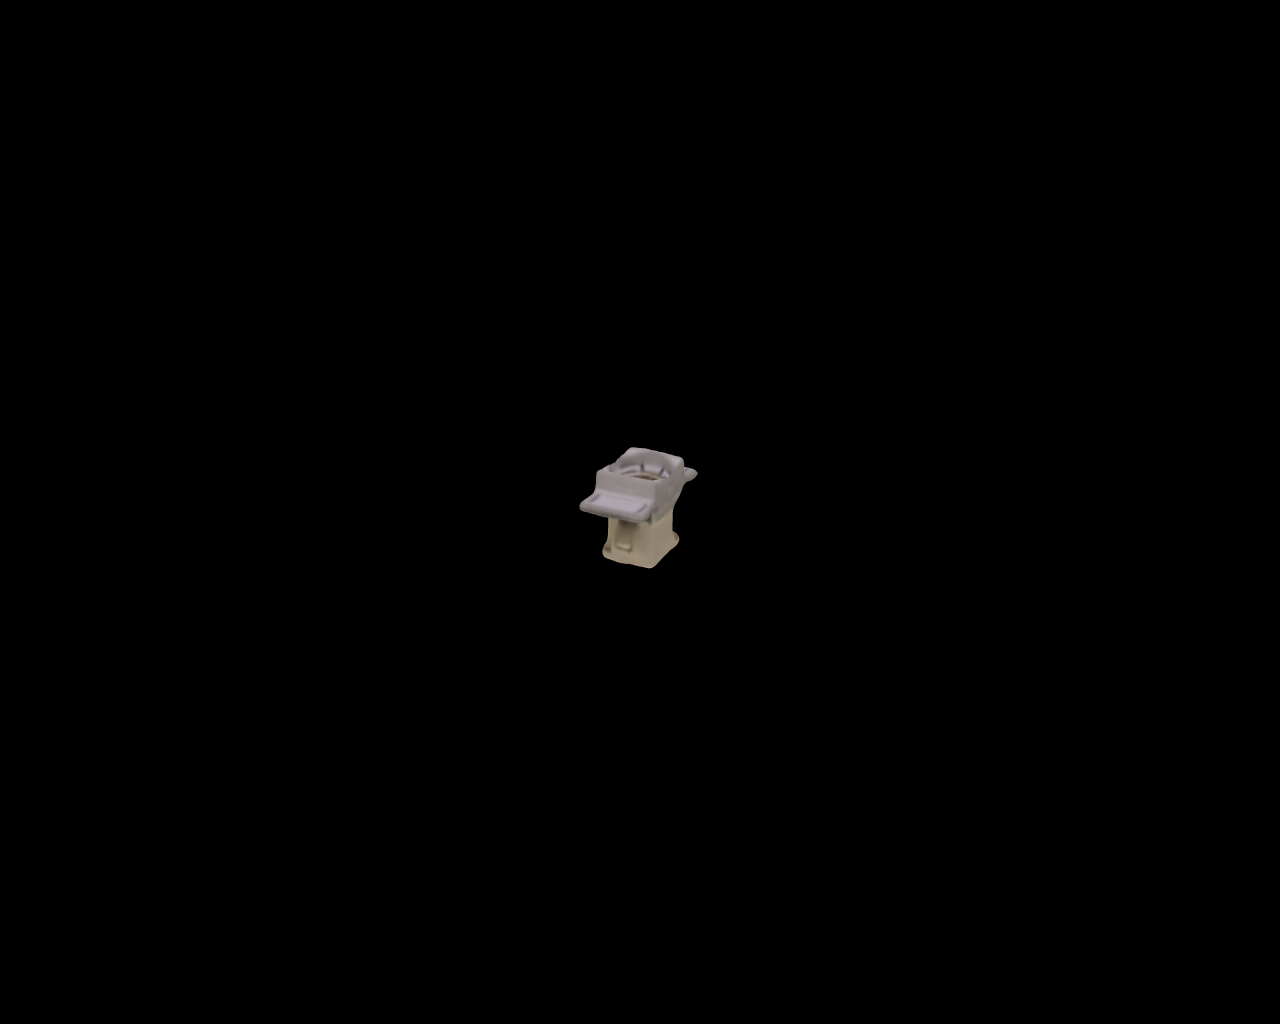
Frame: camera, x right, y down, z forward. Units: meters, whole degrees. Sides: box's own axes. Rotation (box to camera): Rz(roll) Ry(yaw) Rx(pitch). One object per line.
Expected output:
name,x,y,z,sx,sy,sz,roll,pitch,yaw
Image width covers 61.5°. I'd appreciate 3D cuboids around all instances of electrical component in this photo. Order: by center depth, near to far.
electrical component,0.001,-0.003,0.650,0.042,0.063,0.081,12,27,25
